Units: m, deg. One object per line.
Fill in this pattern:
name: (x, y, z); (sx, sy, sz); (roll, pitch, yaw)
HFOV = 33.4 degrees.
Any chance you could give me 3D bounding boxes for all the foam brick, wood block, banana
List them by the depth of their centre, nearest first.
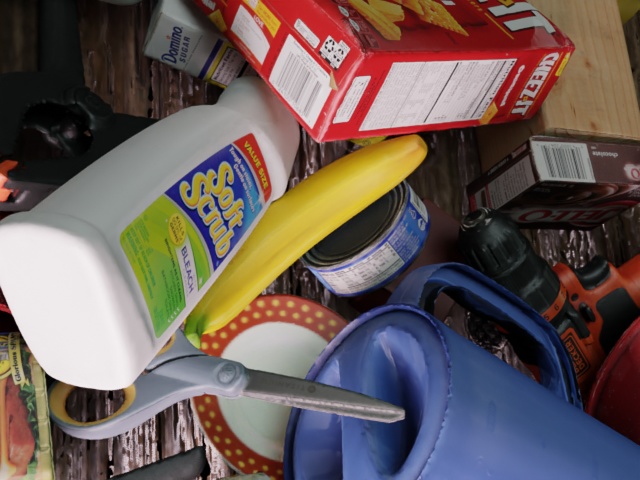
banana: (-0.017, -0.001, 0.660); (0.197, 0.070, 0.037); (-42, 122, -17)
foam brick: (0.064, 0.022, 0.723); (0.053, 0.051, 0.078); (36, 60, -10)
wood block: (0.170, -0.156, 0.819); (0.090, 0.091, 0.206); (3, 69, -24)

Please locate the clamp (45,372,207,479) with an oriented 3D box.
clamp: (-0.141, 0.146, 0.584); (0.120, 0.039, 0.171); (28, 60, -2)

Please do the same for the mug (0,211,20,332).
mug: (-0.217, 0.016, 0.578); (0.117, 0.093, 0.081); (-14, 68, 7)

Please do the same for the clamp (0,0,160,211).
clamp: (-0.148, -0.078, 0.630); (0.164, 0.036, 0.209); (44, 31, 1)

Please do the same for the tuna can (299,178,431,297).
tuna can: (0.028, -0.005, 0.694); (0.033, 0.086, 0.086); (49, 55, -31)

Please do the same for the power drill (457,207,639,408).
power drill: (0.197, 0.010, 0.722); (0.187, 0.057, 0.184); (-37, 118, -4)

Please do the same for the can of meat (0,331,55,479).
can of meat: (-0.182, 0.097, 0.542); (0.083, 0.058, 0.102); (-3, 62, -20)

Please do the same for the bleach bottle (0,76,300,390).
bleach bottle: (-0.074, -0.031, 0.600); (0.250, 0.068, 0.102); (-54, 140, -48)

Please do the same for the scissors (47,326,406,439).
scissors: (-0.064, 0.086, 0.564); (0.202, 0.016, 0.096); (23, 65, 27)

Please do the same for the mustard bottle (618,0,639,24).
mustard bottle: (0.261, -0.249, 0.839); (0.058, 0.192, 0.096); (-5, 73, -27)

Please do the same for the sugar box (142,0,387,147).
sugar box: (-0.028, -0.133, 0.732); (0.176, 0.048, 0.093); (20, 44, -15)

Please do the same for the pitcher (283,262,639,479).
pitcher: (0.111, 0.132, 0.634); (0.242, 0.149, 0.145); (28, 22, -31)

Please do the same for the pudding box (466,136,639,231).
pudding box: (0.177, -0.038, 0.777); (0.113, 0.090, 0.039); (3, 67, -23)

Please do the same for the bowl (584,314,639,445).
bowl: (0.257, 0.098, 0.722); (0.161, 0.162, 0.055); (-14, 39, -29)

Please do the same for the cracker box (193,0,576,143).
cracker box: (0.040, -0.147, 0.690); (0.213, 0.072, 0.164); (-11, 52, -43)
